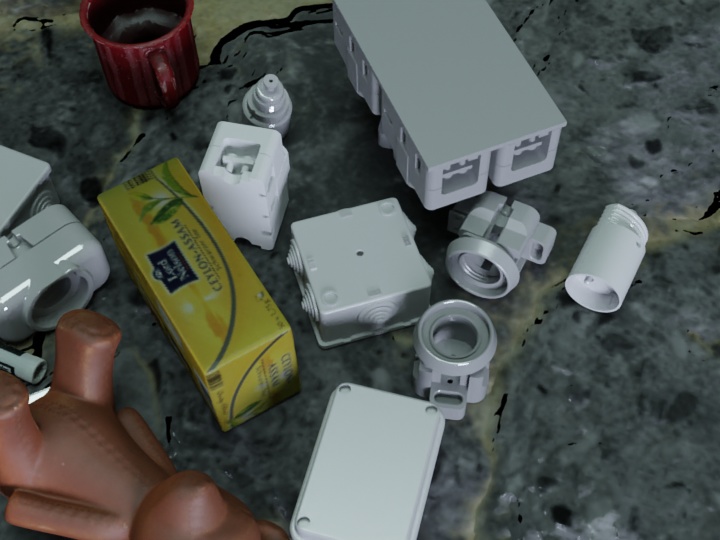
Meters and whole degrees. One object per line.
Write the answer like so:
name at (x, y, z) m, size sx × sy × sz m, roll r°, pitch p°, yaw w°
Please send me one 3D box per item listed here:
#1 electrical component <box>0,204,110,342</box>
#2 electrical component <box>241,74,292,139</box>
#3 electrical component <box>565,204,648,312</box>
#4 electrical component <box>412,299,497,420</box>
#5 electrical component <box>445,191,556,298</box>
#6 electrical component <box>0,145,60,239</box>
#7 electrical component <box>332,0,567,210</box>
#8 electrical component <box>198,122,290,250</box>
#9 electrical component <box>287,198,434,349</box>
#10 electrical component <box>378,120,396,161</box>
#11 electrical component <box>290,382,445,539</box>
electrical component at (-0.237, 0.005, 0.792) m, size 0.095 × 0.053 × 0.059 m, roll -38°, pitch 64°, yaw -21°
electrical component at (-0.075, -0.132, 0.868) m, size 0.040 × 0.078 × 0.040 m, roll 3°, pitch 69°, yaw -8°
electrical component at (0.189, -0.013, 0.802) m, size 0.043 × 0.043 × 0.081 m, roll 24°, pitch 60°, yaw 15°
electrical component at (0.065, 0.056, 0.752) m, size 0.058 × 0.057 × 0.078 m, roll 6°, pitch 58°, yaw 5°
electrical component at (0.098, -0.017, 0.799) m, size 0.078 × 0.058 × 0.057 m, roll 23°, pitch 58°, yaw 15°
electrical component at (-0.294, -0.049, 0.832) m, size 0.100 × 0.048 × 0.099 m, roll 20°, pitch 60°, yaw 13°
electrical component at (0.060, -0.142, 0.808) m, size 0.105 × 0.060 × 0.186 m, roll -19°, pitch 59°, yaw -11°
electrical component at (-0.085, -0.066, 0.814) m, size 0.050 × 0.089 × 0.055 m, roll 10°, pitch 58°, yaw 8°
electrical component at (0.000, 0.000, 0.794) m, size 0.100 × 0.048 × 0.099 m, roll -15°, pitch 58°, yaw -9°
electrical component at (0.055, -0.121, 0.866) m, size 0.078 × 0.057 × 0.058 m, roll 11°, pitch 58°, yaw 8°
electrical component at (0.006, 0.138, 0.700) m, size 0.078 × 0.057 × 0.113 m, roll 12°, pitch 58°, yaw 9°
